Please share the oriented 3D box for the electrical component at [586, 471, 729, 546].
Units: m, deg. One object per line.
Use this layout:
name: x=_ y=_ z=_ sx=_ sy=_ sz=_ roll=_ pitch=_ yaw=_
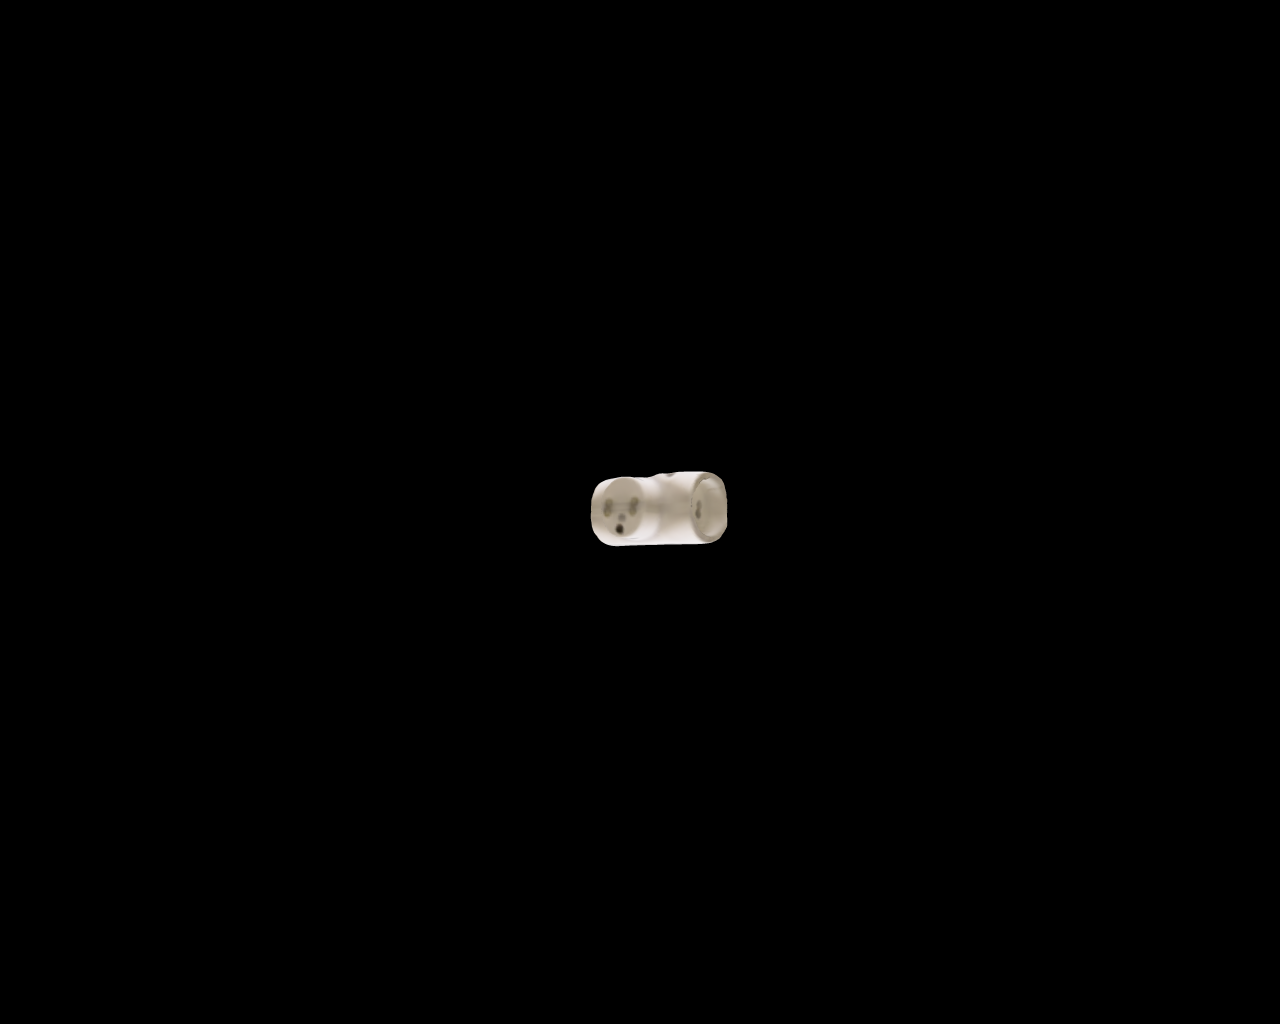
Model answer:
electrical component: x=0.001 y=-0.003 z=0.650 sx=0.077 sy=0.044 sz=0.079 roll=-3 pitch=-5 yaw=37
